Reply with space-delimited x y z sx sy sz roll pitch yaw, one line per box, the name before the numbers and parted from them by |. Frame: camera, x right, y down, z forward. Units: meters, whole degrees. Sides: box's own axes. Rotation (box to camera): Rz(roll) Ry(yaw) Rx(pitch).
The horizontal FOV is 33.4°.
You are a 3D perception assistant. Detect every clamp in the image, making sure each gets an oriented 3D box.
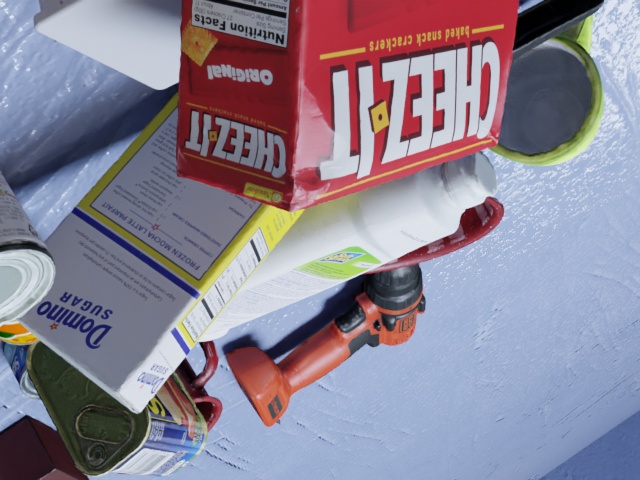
clamp | 0.116 -0.130 0.727 0.120 0.039 0.172 6 139 -42

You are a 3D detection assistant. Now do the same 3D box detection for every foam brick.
foam brick | -0.223 0.180 0.835 0.053 0.051 0.078 -34 155 -3

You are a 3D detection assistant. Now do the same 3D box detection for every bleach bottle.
bleach bottle | -0.004 0.001 0.660 0.251 0.068 0.102 -20 165 31

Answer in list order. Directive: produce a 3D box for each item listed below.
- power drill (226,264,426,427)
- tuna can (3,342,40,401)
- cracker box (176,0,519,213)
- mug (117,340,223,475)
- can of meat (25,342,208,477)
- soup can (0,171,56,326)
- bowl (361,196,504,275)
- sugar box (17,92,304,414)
power drill | 0.011 0.082 0.948 0.187 0.057 0.184 -30 155 -11
tuna can | -0.171 0.070 0.728 0.086 0.034 0.086 -28 154 -15
cracker box | 0.025 -0.133 0.440 0.163 0.072 0.214 -20 122 -48
mug | -0.124 0.107 0.793 0.117 0.081 0.093 -44 154 18
can of meat | -0.126 0.100 0.674 0.057 0.102 0.083 -39 155 8
soup can | -0.174 -0.012 0.496 0.068 0.102 0.068 -29 156 -15
bowl | 0.048 -0.025 0.772 0.162 0.055 0.162 -10 162 -4
sugar box | -0.080 -0.004 0.576 0.176 0.093 0.048 -52 158 -13
